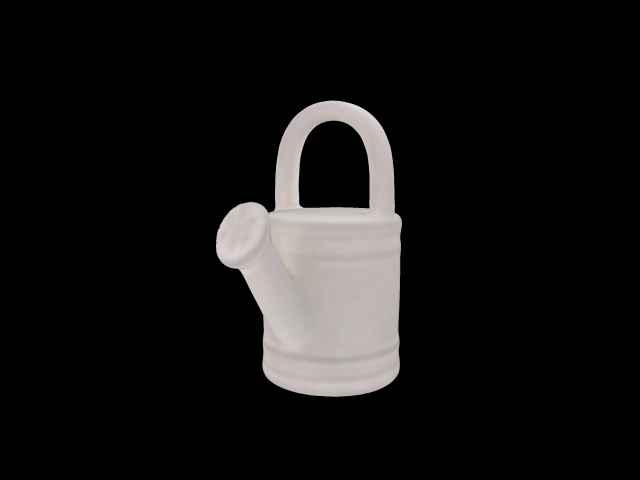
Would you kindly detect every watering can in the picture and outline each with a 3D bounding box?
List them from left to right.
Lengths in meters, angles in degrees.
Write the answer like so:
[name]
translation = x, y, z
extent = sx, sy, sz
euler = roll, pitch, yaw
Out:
[watering can]
translation = 0.006, 0.002, 0.399
extent = 0.100, 0.194, 0.173
euler = 2, 9, 16
